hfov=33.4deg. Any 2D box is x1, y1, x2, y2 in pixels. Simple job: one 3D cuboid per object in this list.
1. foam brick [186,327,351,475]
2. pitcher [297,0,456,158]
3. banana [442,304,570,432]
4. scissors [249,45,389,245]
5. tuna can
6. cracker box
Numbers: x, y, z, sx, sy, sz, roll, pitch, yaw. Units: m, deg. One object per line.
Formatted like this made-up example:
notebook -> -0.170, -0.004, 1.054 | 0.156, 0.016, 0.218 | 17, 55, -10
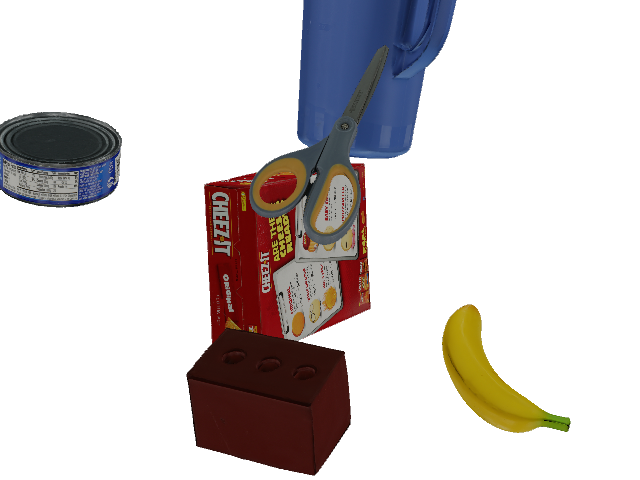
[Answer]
foam brick -> -0.028, 0.090, 0.604 | 0.078, 0.051, 0.053 | 9, 30, 21
pitcher -> 0.050, -0.199, 0.961 | 0.145, 0.243, 0.149 | 8, 14, 6
banana -> 0.148, 0.117, 0.965 | 0.069, 0.037, 0.198 | 6, 27, -23
scissors -> 0.000, -0.084, 0.858 | 0.096, 0.201, 0.016 | 4, -33, 6
tuna can -> -0.180, -0.056, 0.732 | 0.086, 0.034, 0.086 | 6, 29, -4
cracker box -> -0.029, 0.011, 1.089 | 0.072, 0.164, 0.213 | 3, 11, 31
